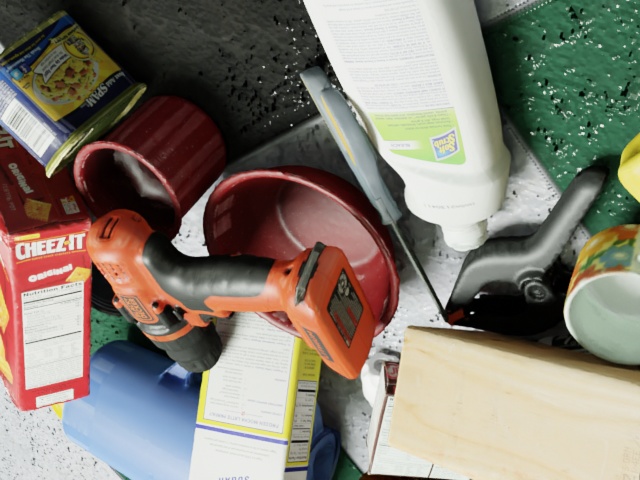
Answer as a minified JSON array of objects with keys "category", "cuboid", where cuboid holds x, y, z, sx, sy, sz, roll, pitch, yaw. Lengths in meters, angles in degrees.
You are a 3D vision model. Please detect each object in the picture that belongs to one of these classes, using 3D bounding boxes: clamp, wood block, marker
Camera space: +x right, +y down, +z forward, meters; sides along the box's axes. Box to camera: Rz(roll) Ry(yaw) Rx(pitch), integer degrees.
[{"category":"clamp","cuboid":[0.150,0.015,0.715,0.172,0.039,0.120,-16,112,35]},{"category":"wood block","cuboid":[0.149,0.117,0.690,0.206,0.090,0.090,10,92,54]},{"category":"marker","cuboid":[0.185,0.074,0.758,0.121,0.020,0.020,-14,118,41]}]

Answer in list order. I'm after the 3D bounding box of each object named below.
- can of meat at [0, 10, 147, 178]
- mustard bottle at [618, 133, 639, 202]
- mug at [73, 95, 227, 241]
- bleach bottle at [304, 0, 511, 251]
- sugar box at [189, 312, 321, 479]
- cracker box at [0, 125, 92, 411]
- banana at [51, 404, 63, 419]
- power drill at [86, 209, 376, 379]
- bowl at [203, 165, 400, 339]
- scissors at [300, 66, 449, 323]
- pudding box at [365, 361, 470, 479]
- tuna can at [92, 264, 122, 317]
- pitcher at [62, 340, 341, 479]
[{"category":"can of meat","cuboid":[-0.192,-0.109,0.785,0.084,0.102,0.058,45,138,-6]},{"category":"mustard bottle","cuboid":[0.267,-0.007,0.599,0.191,0.058,0.096,42,124,-6]},{"category":"mug","cuboid":[-0.123,-0.047,0.808,0.093,0.081,0.117,21,136,17]},{"category":"bleach bottle","cuboid":[0.055,-0.099,0.659,0.103,0.068,0.251,3,131,33]},{"category":"sugar box","cuboid":[-0.051,0.134,0.871,0.093,0.048,0.176,5,87,31]},{"category":"cracker box","cuboid":[-0.246,0.013,0.887,0.164,0.072,0.214,57,149,37]},{"category":"banana","cuboid":[-0.217,0.200,1.127,0.198,0.037,0.070,33,140,5]},{"category":"power drill","cuboid":[-0.059,0.052,0.773,0.188,0.057,0.184,5,147,25]},{"category":"bowl","cuboid":[-0.005,0.001,0.792,0.162,0.055,0.162,18,135,19]},{"category":"scissors","cuboid":[0.042,-0.027,0.705,0.202,0.016,0.096,60,180,-3]},{"category":"pudding box","cuboid":[0.087,0.145,0.850,0.090,0.039,0.113,5,133,-3]},{"category":"tuna can","cuboid":[-0.189,0.025,0.953,0.086,0.033,0.086,18,135,19]},{"category":"pitcher","cuboid":[-0.110,0.177,0.977,0.243,0.149,0.145,24,165,19]}]
